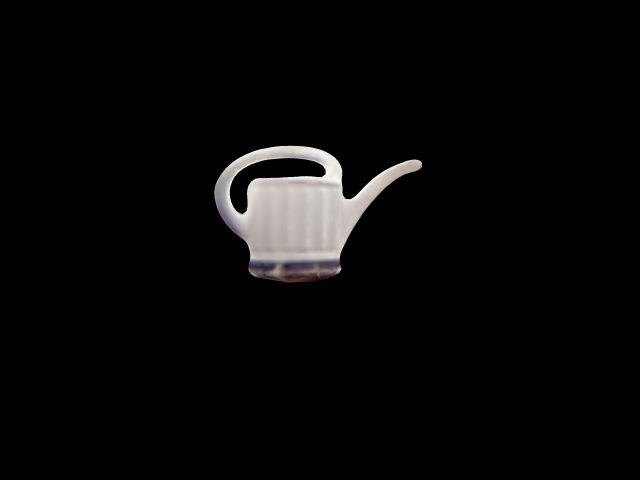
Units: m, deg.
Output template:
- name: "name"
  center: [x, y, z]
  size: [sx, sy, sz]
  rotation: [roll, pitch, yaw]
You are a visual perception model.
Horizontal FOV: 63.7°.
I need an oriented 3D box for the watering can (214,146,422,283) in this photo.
- name: "watering can"
  center: [0.003, -0.043, 0.850]
  size: [0.348, 0.224, 0.104]
  rotation: [0, 1, -7]
